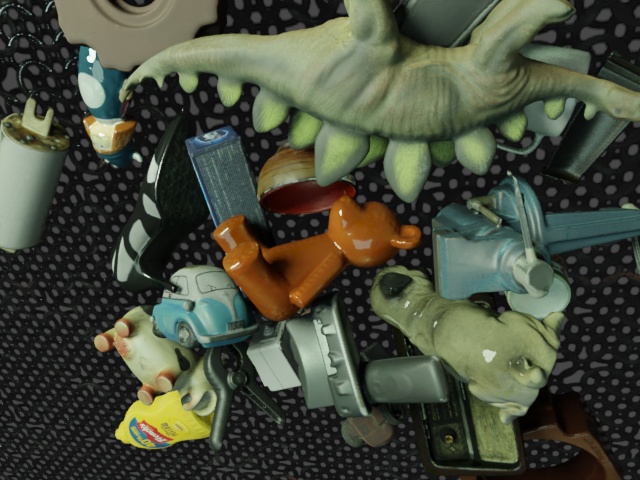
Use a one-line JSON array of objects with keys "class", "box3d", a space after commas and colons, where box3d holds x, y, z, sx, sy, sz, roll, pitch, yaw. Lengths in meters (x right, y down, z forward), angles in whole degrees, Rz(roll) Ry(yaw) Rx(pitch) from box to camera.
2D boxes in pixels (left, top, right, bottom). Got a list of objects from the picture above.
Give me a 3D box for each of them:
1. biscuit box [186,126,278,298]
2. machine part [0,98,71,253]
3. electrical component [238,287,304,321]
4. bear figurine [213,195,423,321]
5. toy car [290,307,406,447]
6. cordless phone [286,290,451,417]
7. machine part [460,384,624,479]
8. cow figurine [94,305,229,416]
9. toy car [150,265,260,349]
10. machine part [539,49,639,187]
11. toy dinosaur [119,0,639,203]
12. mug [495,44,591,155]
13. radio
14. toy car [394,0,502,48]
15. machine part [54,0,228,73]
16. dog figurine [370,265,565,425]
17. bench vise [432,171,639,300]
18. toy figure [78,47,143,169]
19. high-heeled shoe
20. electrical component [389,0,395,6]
[{"class": "biscuit box", "box3d": [-0.099, -0.032, 0.651, 0.063, 0.059, 0.202, -22, 120, -12]}, {"class": "machine part", "box3d": [-0.375, -0.070, 0.681, 0.079, 0.079, 0.243, 29, 121, -8]}, {"class": "electrical component", "box3d": [-0.071, 0.083, 0.750, 0.094, 0.021, 0.063, 32, 122, -10]}, {"class": "bear figurine", "box3d": [0.001, 0.001, 0.594, 0.196, 0.120, 0.131, -33, 119, 1]}, {"class": "toy car", "box3d": [0.030, 0.182, 0.717, 0.089, 0.053, 0.202, -41, 76, 35]}, {"class": "cordless phone", "box3d": [0.055, 0.121, 0.596, 0.184, 0.089, 0.146, -23, 80, 51]}, {"class": "machine part", "box3d": [0.312, 0.314, 0.783, 0.201, 0.087, 0.201, -28, 111, 24]}, {"class": "cow figurine", "box3d": [-0.217, 0.179, 0.792, 0.085, 0.127, 0.195, -38, 94, 27]}, {"class": "toy car", "box3d": [-0.158, 0.084, 0.721, 0.162, 0.109, 0.102, 3, 93, 46]}, {"class": "machine part", "box3d": [0.284, -0.116, 0.553, 0.084, 0.039, 0.138, 24, 121, -10]}, {"class": "toy dinosaur", "box3d": [0.041, -0.143, 0.476, 0.472, 0.105, 0.198, 14, 119, 8]}, {"class": "mug", "box3d": [0.192, -0.145, 0.532, 0.107, 0.081, 0.109, 22, 127, 11]}, {"class": "radio", "box3d": [0.176, 0.178, 0.687, 0.131, 0.073, 0.229, -11, 94, 18]}, {"class": "toy car", "box3d": [0.126, -0.226, 0.504, 0.073, 0.056, 0.201, 41, 118, -7]}, {"class": "machine part", "box3d": [-0.176, -0.249, 0.521, 0.179, 0.056, 0.179, 0, 109, -1]}, {"class": "dog figurine", "box3d": [0.134, 0.090, 0.560, 0.191, 0.121, 0.172, 27, 168, 11]}, {"class": "bench vise", "box3d": [0.224, -0.006, 0.546, 0.241, 0.223, 0.128, -8, 93, -4]}, {"class": "toy figure", "box3d": [-0.244, -0.151, 0.621, 0.058, 0.064, 0.154, -16, 128, -32]}, {"class": "high-heeled shoe", "box3d": [-0.217, -0.042, 0.694, 0.145, 0.086, 0.248, 21, 106, 38]}, {"class": "electrical component", "box3d": [0.048, -0.266, 0.500, 0.102, 0.045, 0.078, 24, 124, -5]}]
